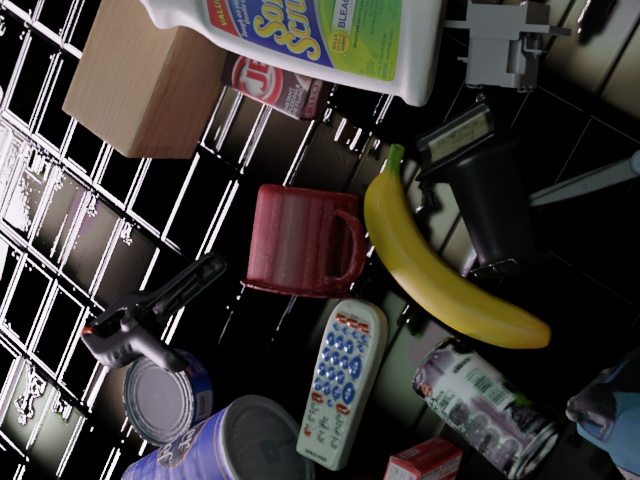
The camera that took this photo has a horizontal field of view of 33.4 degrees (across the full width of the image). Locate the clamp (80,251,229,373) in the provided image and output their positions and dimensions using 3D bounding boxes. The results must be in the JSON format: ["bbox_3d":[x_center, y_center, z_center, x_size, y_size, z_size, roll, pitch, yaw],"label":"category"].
[{"bbox_3d":[-0.156,0.082,0.948,0.172,0.120,0.039,-27,120,36],"label":"clamp"}]

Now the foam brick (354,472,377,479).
[{"bbox_3d":[0.018,0.226,0.849,0.051,0.078,0.053,-41,70,29],"label":"foam brick"}]

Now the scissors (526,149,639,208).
[{"bbox_3d":[0.229,-0.073,0.723,0.202,0.016,0.096,-2,91,34],"label":"scissors"}]

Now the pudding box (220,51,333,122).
[{"bbox_3d":[-0.026,-0.164,0.872,0.090,0.039,0.113,28,108,29],"label":"pudding box"}]

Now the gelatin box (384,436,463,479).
[{"bbox_3d":[0.070,0.200,0.814,0.030,0.073,0.089,22,106,31],"label":"gelatin box"}]

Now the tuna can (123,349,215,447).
[{"bbox_3d":[-0.137,0.142,0.971,0.086,0.033,0.086,3,95,34],"label":"tuna can"}]

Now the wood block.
[{"bbox_3d":[-0.127,-0.180,0.908,0.091,0.090,0.206,35,111,26],"label":"wood block"}]

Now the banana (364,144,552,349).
[{"bbox_3d":[0.090,0.019,0.809,0.070,0.037,0.198,-48,68,28],"label":"banana"}]

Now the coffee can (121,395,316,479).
[{"bbox_3d":[-0.088,0.206,0.903,0.141,0.102,0.103,-34,75,31],"label":"coffee can"}]

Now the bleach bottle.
[{"bbox_3d":[-0.034,-0.172,0.801,0.251,0.068,0.103,11,113,10],"label":"bleach bottle"}]

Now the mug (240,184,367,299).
[{"bbox_3d":[-0.005,0.001,0.837,0.117,0.093,0.081,11,95,53],"label":"mug"}]
